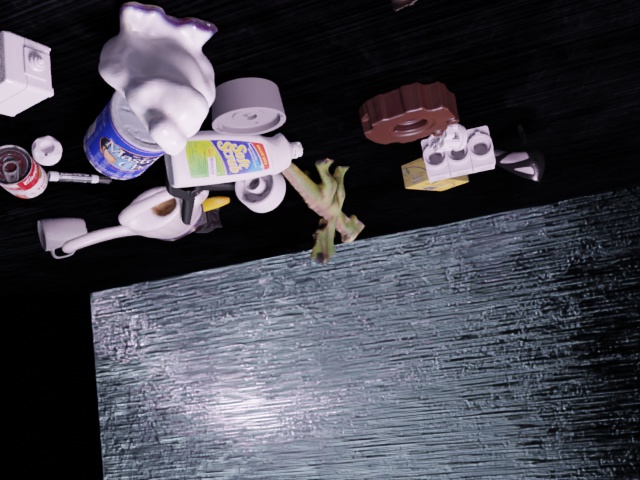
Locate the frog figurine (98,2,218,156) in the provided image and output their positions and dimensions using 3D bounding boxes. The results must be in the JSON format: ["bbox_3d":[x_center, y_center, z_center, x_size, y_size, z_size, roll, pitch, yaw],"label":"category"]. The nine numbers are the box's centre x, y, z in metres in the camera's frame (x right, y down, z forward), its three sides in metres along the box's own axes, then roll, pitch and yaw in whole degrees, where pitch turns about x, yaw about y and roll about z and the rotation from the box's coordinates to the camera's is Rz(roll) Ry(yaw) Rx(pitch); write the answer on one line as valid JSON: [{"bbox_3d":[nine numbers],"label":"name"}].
[{"bbox_3d":[-0.174,-0.165,0.574,0.122,0.161,0.137,-11,171,25],"label":"frog figurine"}]

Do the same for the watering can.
[{"bbox_3d":[-0.419,-0.048,1.246,0.347,0.105,0.222,-26,170,1],"label":"watering can"}]

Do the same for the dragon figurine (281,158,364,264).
[{"bbox_3d":[0.004,-0.063,1.255,0.121,0.244,0.410,-9,175,29],"label":"dragon figurine"}]
